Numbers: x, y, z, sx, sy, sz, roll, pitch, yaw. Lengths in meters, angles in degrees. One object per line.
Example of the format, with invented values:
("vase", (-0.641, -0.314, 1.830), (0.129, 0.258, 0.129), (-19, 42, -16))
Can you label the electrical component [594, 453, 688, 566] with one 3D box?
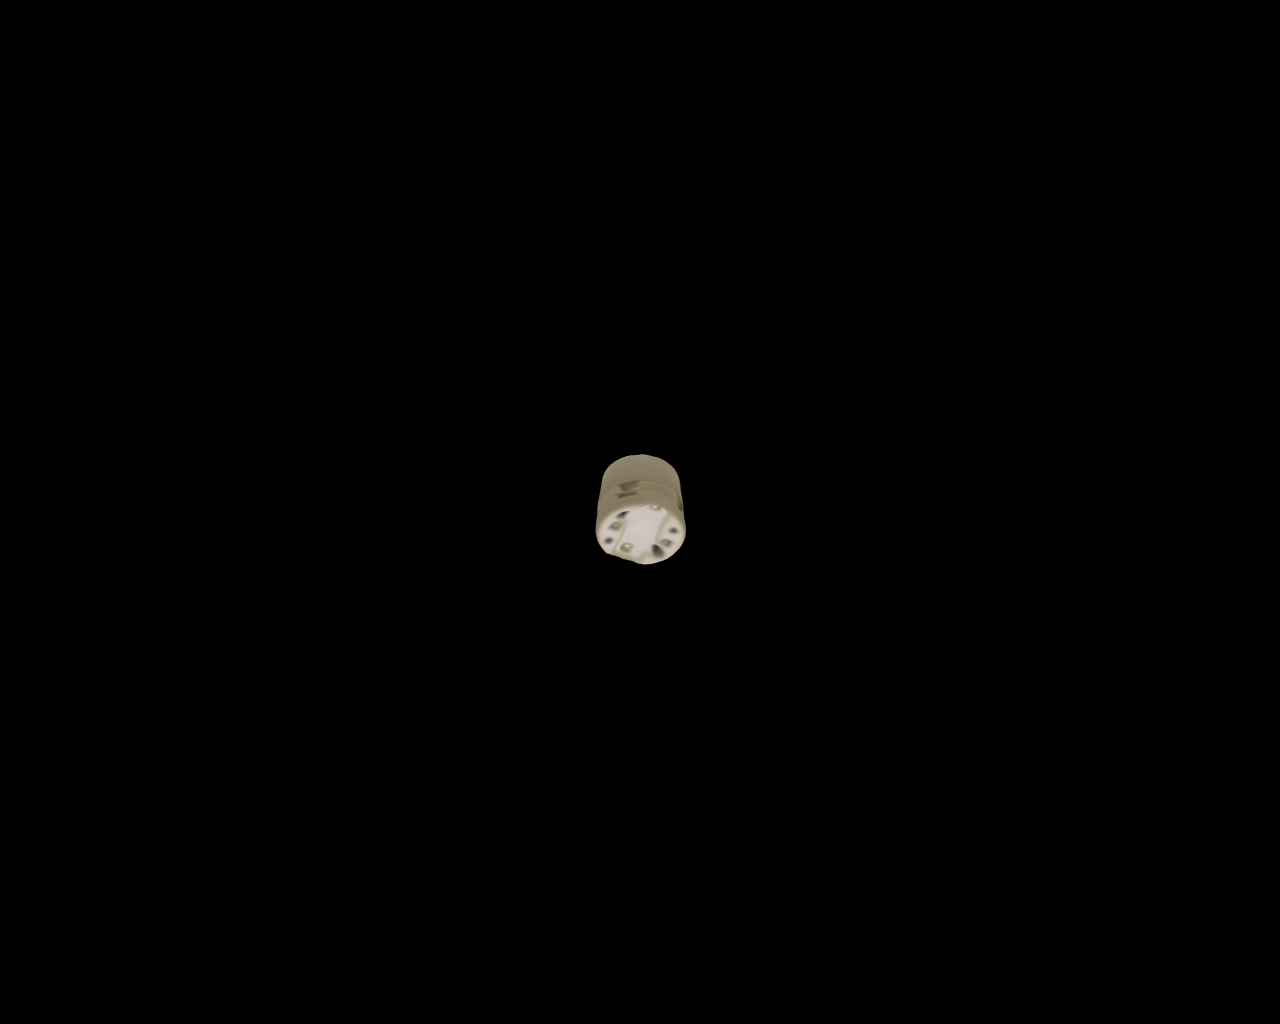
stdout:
("electrical component", (0.001, -0.003, 0.650), (0.055, 0.047, 0.055), (0, -43, 0))
